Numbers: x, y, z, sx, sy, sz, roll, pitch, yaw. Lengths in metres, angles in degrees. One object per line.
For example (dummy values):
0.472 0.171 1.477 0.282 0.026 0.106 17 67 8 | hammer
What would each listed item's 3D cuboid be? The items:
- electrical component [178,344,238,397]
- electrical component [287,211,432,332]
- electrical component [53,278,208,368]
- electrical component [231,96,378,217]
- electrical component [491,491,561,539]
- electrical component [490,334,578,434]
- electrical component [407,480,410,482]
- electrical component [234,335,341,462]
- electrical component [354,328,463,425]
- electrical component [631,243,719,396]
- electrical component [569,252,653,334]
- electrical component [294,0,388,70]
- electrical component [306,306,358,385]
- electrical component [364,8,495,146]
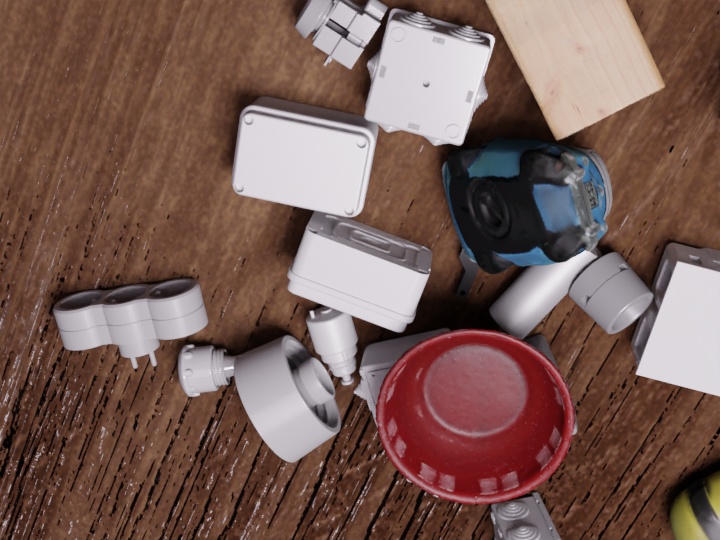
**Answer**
-0.135 0.090 0.994 0.062 0.048 0.048 -7 110 2 | electrical component
0.000 0.000 0.923 0.113 0.078 0.057 20 109 -1 | electrical component
-0.206 0.056 0.985 0.138 0.052 0.073 -7 110 10 | electrical component
-0.046 -0.095 0.902 0.113 0.057 0.078 12 112 3 | electrical component
0.157 0.268 0.997 0.048 0.099 0.099 -10 110 -2 | electrical component
0.153 0.117 0.957 0.062 0.061 0.096 -22 107 15 | electrical component
0.079 0.183 0.984 0.066 0.076 0.047 15 112 1 | electrical component
-0.058 0.109 0.960 0.060 0.108 0.108 -30 105 11 | electrical component
0.042 0.096 0.963 0.096 0.061 0.061 -13 109 12 | electrical component
0.337 0.053 0.909 0.186 0.060 0.105 15 112 2 | electrical component
0.213 0.021 0.906 0.055 0.055 0.047 -49 62 21 | electrical component
-0.019 -0.198 0.865 0.055 0.048 0.066 30 112 -13 | electrical component
-0.021 0.067 0.971 0.040 0.040 0.078 -12 110 12 | electrical component
0.055 -0.155 0.870 0.100 0.048 0.099 16 113 1 | electrical component
